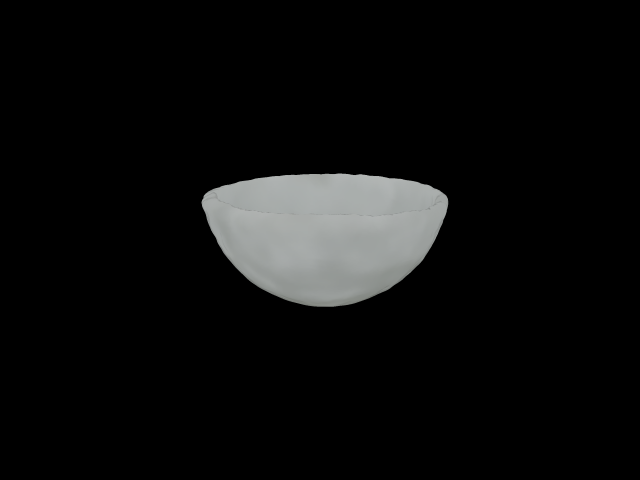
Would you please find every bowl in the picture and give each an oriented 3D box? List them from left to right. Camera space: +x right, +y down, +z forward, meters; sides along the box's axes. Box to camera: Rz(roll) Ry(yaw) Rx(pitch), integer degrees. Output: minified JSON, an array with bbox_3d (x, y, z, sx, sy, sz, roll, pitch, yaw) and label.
[{"bbox_3d":[0.004,0.001,0.400,0.167,0.075,0.167,0,15,0],"label":"bowl"}]
